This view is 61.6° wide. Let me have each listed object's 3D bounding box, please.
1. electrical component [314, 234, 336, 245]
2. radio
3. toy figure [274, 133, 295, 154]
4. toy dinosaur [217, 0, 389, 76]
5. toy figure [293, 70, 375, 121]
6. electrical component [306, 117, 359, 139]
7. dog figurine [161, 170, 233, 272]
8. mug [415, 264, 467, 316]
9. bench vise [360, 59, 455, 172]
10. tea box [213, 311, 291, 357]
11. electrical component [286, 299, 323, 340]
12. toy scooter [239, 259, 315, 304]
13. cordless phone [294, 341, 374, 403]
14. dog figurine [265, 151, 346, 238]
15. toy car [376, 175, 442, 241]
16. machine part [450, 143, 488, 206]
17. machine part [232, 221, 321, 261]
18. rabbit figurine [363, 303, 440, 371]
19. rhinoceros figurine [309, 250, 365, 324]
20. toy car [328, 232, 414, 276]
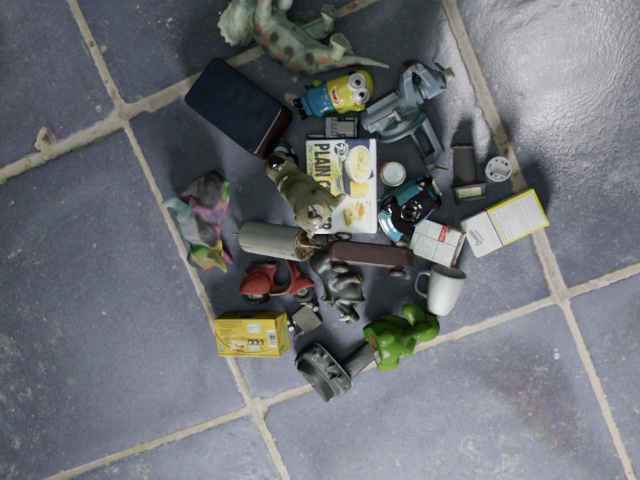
[{"bbox_3d":[-0.003,-0.004,1.266,0.094,0.063,0.021,5,98,4],"label":"electrical component"},{"bbox_3d":[-0.182,-0.297,1.211,0.230,0.073,0.131,38,99,15],"label":"radio"},{"bbox_3d":[-0.099,-0.222,1.251,0.064,0.058,0.154,-21,95,-30],"label":"toy figure"},{"bbox_3d":[-0.061,-0.437,1.176,0.405,0.192,0.131,37,57,-8],"label":"toy dinosaur"},{"bbox_3d":[0.034,-0.328,1.209,0.180,0.089,0.082,-16,134,17],"label":"toy figure"},{"bbox_3d":[0.029,-0.253,1.224,0.119,0.075,0.047,2,97,9],"label":"electrical component"},{"bbox_3d":[-0.257,-0.033,1.271,0.191,0.108,0.219,-32,98,7],"label":"dog figurine"},{"bbox_3d":[0.274,0.118,1.248,0.110,0.081,0.107,10,107,0],"label":"mug"},{"bbox_3d":[0.217,-0.265,1.186,0.224,0.129,0.240,-34,114,0],"label":"bench vise"},{"bbox_3d":[-0.164,0.226,1.293,0.170,0.068,0.098,-2,98,23],"label":"tea box"},{"bbox_3d":[-0.039,0.190,1.307,0.102,0.045,0.078,-33,92,9],"label":"electrical component"},{"bbox_3d":[-0.106,0.082,1.284,0.184,0.075,0.135,-3,98,3],"label":"toy scooter"},{"bbox_3d":[0.044,0.288,1.307,0.184,0.089,0.146,-41,89,-2],"label":"cordless phone"},{"bbox_3d":[-0.053,-0.108,1.145,0.190,0.172,0.121,40,94,-2],"label":"dog figurine"},{"bbox_3d":[0.189,-0.085,1.213,0.161,0.103,0.109,-41,123,-3],"label":"toy car"},{"bbox_3d":[0.335,-0.153,1.225,0.084,0.039,0.138,-11,99,16],"label":"machine part"},{"bbox_3d":[-0.101,0.001,1.234,0.243,0.079,0.079,7,100,35],"label":"machine part"},{"bbox_3d":[0.200,0.205,1.246,0.170,0.159,0.121,-17,60,-14],"label":"rabbit figurine"},{"bbox_3d":[0.044,0.108,1.273,0.112,0.073,0.190,-30,94,8],"label":"rhinoceros figurine"},{"bbox_3d":[0.115,0.034,1.224,0.202,0.053,0.089,5,80,-14],"label":"toy car"}]
